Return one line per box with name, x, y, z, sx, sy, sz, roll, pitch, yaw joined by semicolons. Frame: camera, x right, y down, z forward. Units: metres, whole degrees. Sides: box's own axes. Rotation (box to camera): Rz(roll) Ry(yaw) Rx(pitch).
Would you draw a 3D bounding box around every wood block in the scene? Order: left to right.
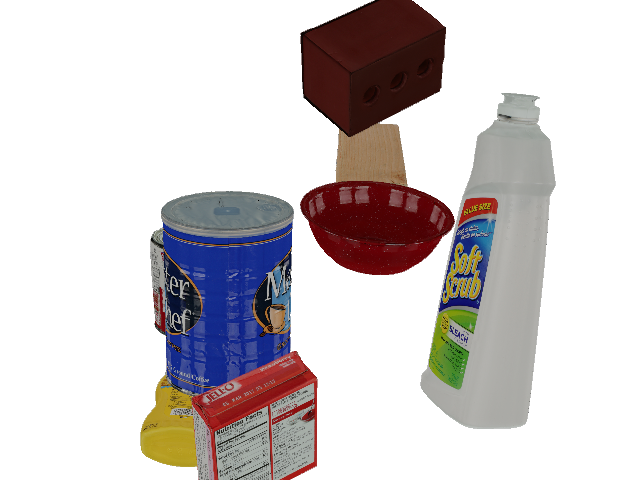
wood block;0.069;-0.087;1.511;0.091;0.090;0.206;3;29;-1

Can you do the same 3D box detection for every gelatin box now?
gelatin box;-0.039;0.117;0.652;0.073;0.089;0.030;-23;46;-24

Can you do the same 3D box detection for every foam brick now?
foam brick;0.033;-0.111;0.667;0.078;0.053;0.051;-30;53;-24

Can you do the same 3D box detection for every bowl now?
bowl;0.057;-0.008;1.121;0.162;0.055;0.162;5;26;-2

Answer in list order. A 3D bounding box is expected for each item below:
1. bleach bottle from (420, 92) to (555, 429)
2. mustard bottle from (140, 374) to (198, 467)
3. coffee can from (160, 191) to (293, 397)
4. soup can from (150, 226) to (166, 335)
bleach bottle;0.134;0.012;0.825;0.068;0.251;0.103;1;13;-18
mustard bottle;-0.156;0.198;1.305;0.096;0.058;0.191;2;25;2
coffee can;-0.073;0.041;0.846;0.103;0.140;0.103;1;18;-1
soup can;-0.140;0.041;1.103;0.068;0.102;0.068;0;23;0
